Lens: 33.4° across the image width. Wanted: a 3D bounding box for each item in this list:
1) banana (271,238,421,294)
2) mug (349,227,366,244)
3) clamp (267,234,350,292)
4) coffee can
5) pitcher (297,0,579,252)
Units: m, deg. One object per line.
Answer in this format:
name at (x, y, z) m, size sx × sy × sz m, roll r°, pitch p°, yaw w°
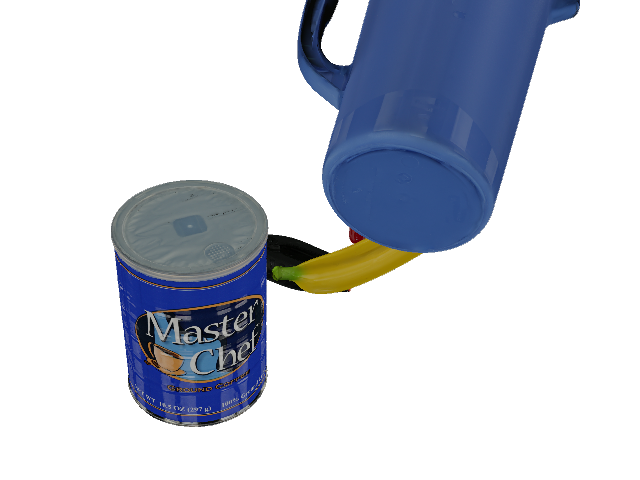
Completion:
banana at (0.058, 0.004, 0.922) m, size 0.198 × 0.037 × 0.069 m, roll -26°, pitch -16°, yaw 9°
mug at (0.086, -0.036, 1.243) m, size 0.117 × 0.081 × 0.093 m, roll -8°, pitch 21°, yaw -39°
clamp at (-0.063, 0.017, 1.083) m, size 0.210 × 0.036 × 0.164 m, roll 17°, pitch 19°, yaw -7°
coffee can at (-0.087, 0.044, 0.740) m, size 0.103 × 0.140 × 0.103 m, roll 1°, pitch 38°, yaw -1°
pitcher at (0.070, -0.116, 0.721) m, size 0.149 × 0.242 × 0.145 m, roll -21°, pitch -53°, yaw 40°
